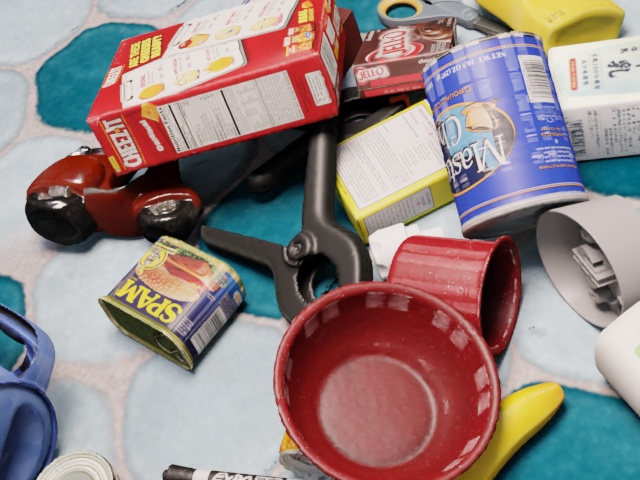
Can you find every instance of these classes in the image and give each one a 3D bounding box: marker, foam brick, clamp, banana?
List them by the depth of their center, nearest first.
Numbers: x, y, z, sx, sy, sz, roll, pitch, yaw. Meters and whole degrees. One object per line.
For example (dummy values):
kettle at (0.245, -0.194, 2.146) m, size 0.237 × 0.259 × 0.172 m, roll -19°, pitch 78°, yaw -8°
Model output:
banana at (0.112, 0.179, 0.757) m, size 0.070 × 0.037 × 0.197 m, roll 21°, pitch 63°, yaw 12°
marker at (-0.067, 0.188, 0.822) m, size 0.121 × 0.020 × 0.020 m, roll 2°, pitch 54°, yaw 21°
clamp at (-0.006, 0.001, 0.907) m, size 0.165 × 0.036 × 0.210 m, roll -49°, pitch 52°, yaw 15°
clamp at (-0.001, -0.113, 1.020) m, size 0.171 × 0.039 × 0.120 m, roll -19°, pitch 54°, yaw -3°
foam brick at (0.001, -0.191, 1.071) m, size 0.053 × 0.051 × 0.078 m, roll 17°, pitch 61°, yaw 29°

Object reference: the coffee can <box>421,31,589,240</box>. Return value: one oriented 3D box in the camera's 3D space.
coffee can at (0.147, -0.082, 0.858) m, size 0.103 × 0.102 × 0.140 m, roll -15°, pitch 78°, yaw 8°

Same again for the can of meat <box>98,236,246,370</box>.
can of meat at (-0.126, 0.052, 0.926) m, size 0.102 × 0.057 × 0.083 m, roll 24°, pitch 62°, yaw 32°

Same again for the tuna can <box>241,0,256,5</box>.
tuna can at (-0.052, -0.206, 1.079) m, size 0.034 × 0.086 × 0.086 m, roll 28°, pitch 67°, yaw 32°

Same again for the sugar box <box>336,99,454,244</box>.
sugar box at (0.096, -0.076, 0.952) m, size 0.176 × 0.048 × 0.093 m, roll -25°, pitch 52°, yaw -4°

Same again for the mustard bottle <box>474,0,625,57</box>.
mustard bottle at (0.197, -0.243, 1.030) m, size 0.096 × 0.058 × 0.192 m, roll -16°, pitch 45°, yaw -24°

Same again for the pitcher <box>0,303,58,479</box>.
pitcher at (-0.336, 0.122, 0.902) m, size 0.243 × 0.145 × 0.148 m, roll 26°, pitch 32°, yaw 37°

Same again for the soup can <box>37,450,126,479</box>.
soup can at (-0.161, 0.207, 0.787) m, size 0.068 × 0.102 × 0.068 m, roll -10°, pitch 51°, yaw 13°

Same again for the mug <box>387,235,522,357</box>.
mug at (0.109, 0.034, 0.841) m, size 0.082 × 0.093 × 0.117 m, roll 6°, pitch 29°, yaw 29°

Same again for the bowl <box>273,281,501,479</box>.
bowl at (0.045, 0.112, 0.766) m, size 0.162 × 0.055 × 0.162 m, roll 3°, pitch 59°, yaw -5°

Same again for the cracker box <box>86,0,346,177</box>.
cracker box at (-0.087, -0.148, 0.969) m, size 0.214 × 0.072 × 0.164 m, roll -14°, pitch 33°, yaw 13°

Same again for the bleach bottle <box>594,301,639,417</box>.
bleach bottle at (0.299, 0.136, 0.705) m, size 0.102 × 0.068 × 0.251 m, roll -34°, pitch 52°, yaw -8°

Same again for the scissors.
scissors at (0.130, -0.216, 1.067) m, size 0.096 × 0.016 × 0.202 m, roll -32°, pitch 50°, yaw -5°

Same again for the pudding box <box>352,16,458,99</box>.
pudding box at (0.084, -0.173, 1.009) m, size 0.090 × 0.039 × 0.113 m, roll -6°, pitch 24°, yaw 14°
